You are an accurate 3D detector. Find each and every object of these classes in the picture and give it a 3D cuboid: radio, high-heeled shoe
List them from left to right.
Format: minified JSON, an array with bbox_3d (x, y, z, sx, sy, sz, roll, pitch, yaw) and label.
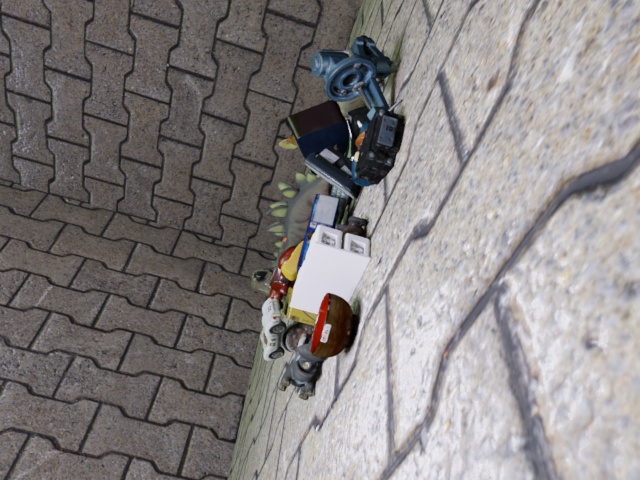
[{"bbox_3d":[0.009,-0.258,1.378,0.229,0.131,0.073,56,-168,-72],"label":"radio"},{"bbox_3d":[0.113,-0.239,1.277,0.249,0.086,0.145,-47,-57,-56],"label":"high-heeled shoe"}]

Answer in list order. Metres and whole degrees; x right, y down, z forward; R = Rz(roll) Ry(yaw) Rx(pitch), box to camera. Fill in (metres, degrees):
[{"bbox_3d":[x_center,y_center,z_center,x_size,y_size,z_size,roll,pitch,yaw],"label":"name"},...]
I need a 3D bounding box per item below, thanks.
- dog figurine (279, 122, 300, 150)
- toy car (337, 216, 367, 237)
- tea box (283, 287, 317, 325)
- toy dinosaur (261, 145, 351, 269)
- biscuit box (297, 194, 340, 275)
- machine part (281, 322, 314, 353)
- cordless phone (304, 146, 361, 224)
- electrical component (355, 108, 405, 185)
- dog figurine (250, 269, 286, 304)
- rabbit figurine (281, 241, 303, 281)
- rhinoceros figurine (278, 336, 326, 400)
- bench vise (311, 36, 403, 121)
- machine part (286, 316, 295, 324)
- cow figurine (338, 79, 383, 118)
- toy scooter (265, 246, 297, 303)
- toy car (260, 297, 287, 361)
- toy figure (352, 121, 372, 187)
[{"bbox_3d":[-0.011,-0.269,1.583,0.191,0.219,0.108,134,155,-74],"label":"dog figurine"},{"bbox_3d":[0.053,0.002,1.150,0.202,0.053,0.089,159,124,-80],"label":"toy car"},{"bbox_3d":[-0.028,0.155,1.252,0.169,0.098,0.068,173,112,-81],"label":"tea box"},{"bbox_3d":[-0.045,-0.062,1.466,0.105,0.199,0.470,-78,9,-54],"label":"toy dinosaur"},{"bbox_3d":[-0.003,-0.004,1.225,0.062,0.059,0.202,93,-170,-63],"label":"biscuit box"},{"bbox_3d":[-0.054,0.244,1.337,0.243,0.079,0.079,133,152,-77],"label":"machine part"},{"bbox_3d":[0.022,-0.122,1.317,0.089,0.147,0.184,-41,-21,-37],"label":"cordless phone"},{"bbox_3d":[0.116,-0.184,1.041,0.134,0.058,0.115,125,158,-71],"label":"electrical component"},{"bbox_3d":[-0.101,0.128,1.509,0.172,0.191,0.121,122,163,-61],"label":"dog figurine"},{"bbox_3d":[-0.015,0.056,1.333,0.173,0.122,0.162,75,-152,-65],"label":"rabbit figurine"},{"bbox_3d":[-0.032,0.273,1.152,0.190,0.073,0.112,114,180,-57],"label":"rhinoceros figurine"},{"bbox_3d":[0.100,-0.340,1.178,0.129,0.223,0.241,-47,56,40],"label":"bench vise"},{"bbox_3d":[-0.049,0.204,1.436,0.138,0.084,0.039,96,167,-62],"label":"machine part"},{"bbox_3d":[0.106,-0.408,1.455,0.194,0.127,0.085,89,-168,-61],"label":"cow figurine"},{"bbox_3d":[-0.085,0.095,1.399,0.184,0.075,0.135,-64,8,-12],"label":"toy scooter"},{"bbox_3d":[-0.112,0.212,1.261,0.201,0.056,0.073,97,166,-48],"label":"toy car"},{"bbox_3d":[0.102,-0.189,1.146,0.064,0.058,0.154,64,-147,-65],"label":"toy figure"}]
